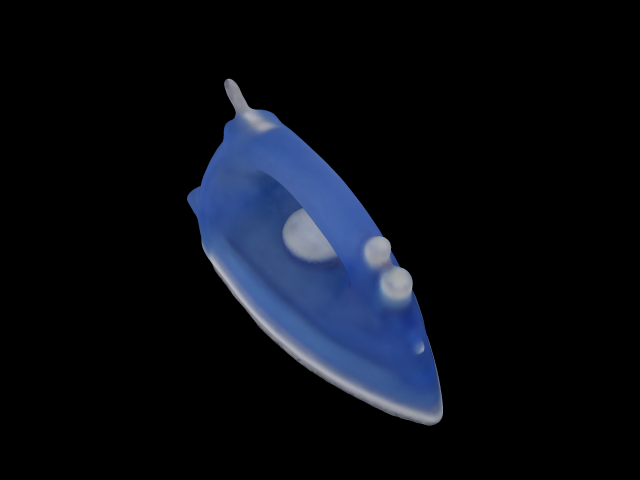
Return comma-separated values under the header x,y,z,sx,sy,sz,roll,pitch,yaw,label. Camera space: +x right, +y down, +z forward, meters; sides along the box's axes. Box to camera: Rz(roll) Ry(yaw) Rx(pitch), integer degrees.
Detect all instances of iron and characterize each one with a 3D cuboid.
x,y,z,sx,sy,sz,roll,pitch,yaw,label
0.004,0.001,0.400,0.119,0.141,0.257,-31,58,-22,iron
